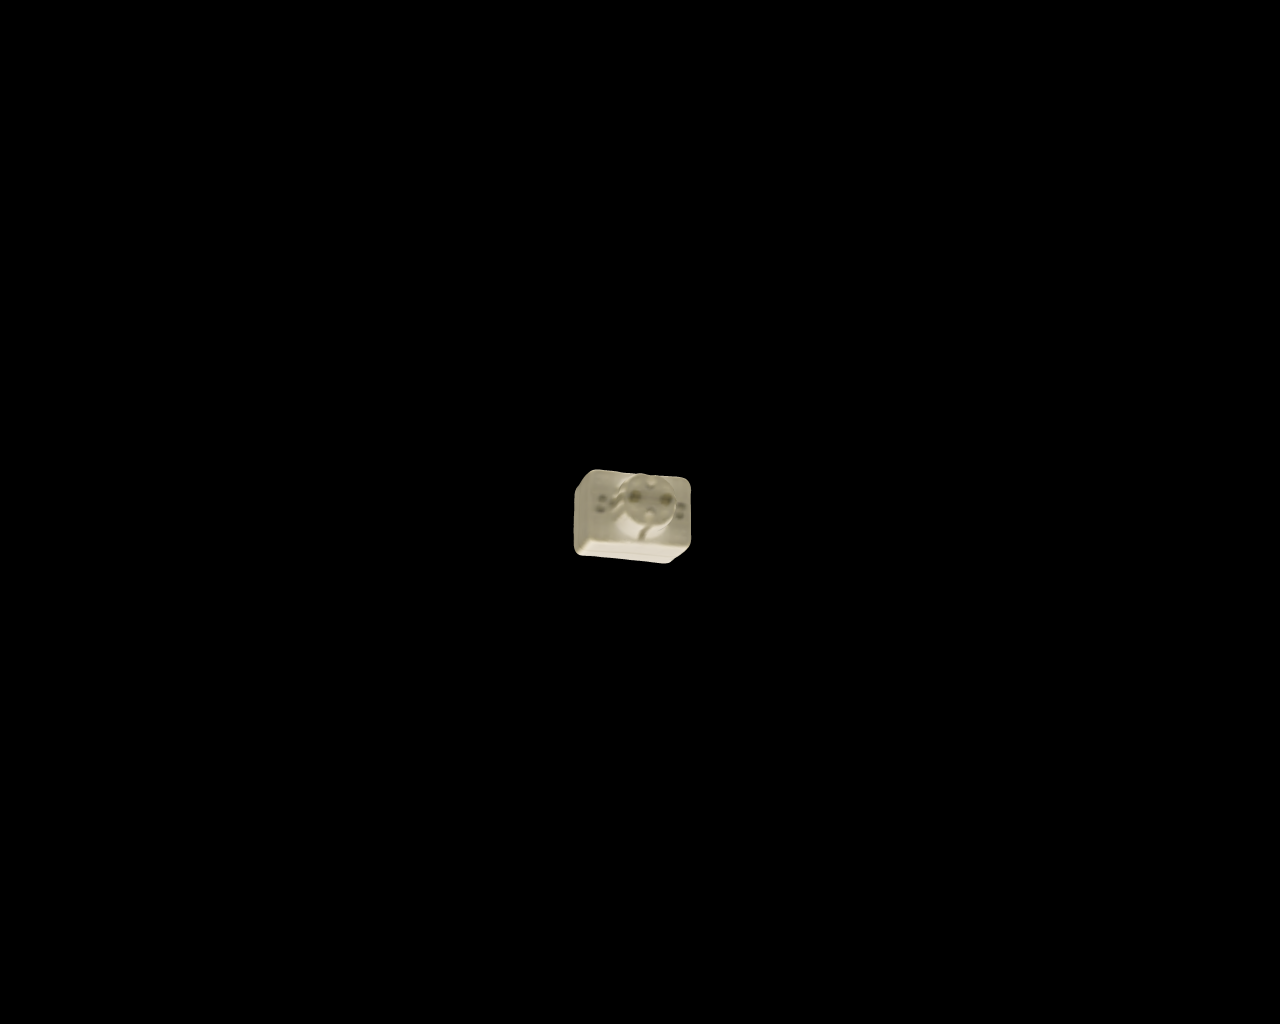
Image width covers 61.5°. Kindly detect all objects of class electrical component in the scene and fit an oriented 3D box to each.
[{"bbox_3d":[0.001,-0.003,0.650,0.066,0.047,0.076,6,-19,-16],"label":"electrical component"}]
